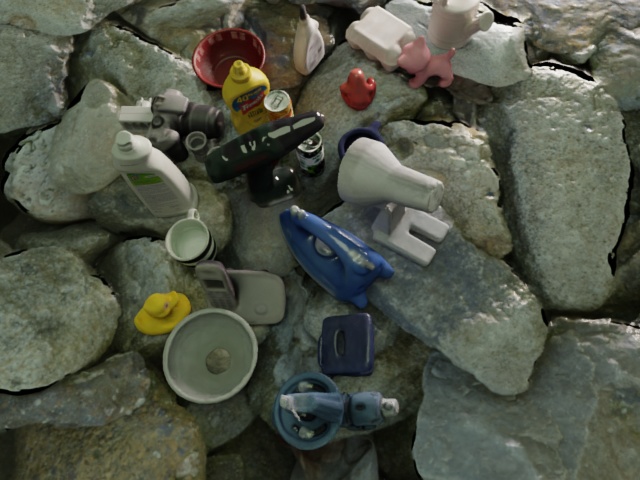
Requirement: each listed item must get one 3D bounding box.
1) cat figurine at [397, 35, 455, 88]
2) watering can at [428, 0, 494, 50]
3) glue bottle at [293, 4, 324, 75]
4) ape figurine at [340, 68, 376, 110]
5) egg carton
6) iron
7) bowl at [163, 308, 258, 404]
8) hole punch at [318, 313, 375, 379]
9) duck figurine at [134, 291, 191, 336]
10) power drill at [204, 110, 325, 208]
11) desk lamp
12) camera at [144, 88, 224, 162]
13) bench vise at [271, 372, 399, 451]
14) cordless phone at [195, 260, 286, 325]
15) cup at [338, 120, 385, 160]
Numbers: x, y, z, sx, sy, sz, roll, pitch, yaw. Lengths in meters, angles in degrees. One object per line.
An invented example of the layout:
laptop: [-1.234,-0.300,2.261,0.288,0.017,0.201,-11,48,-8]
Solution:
cat figurine: [0.221,-0.378,1.202,0.127,0.118,0.067,-4,68,2]
watering can: [0.293,-0.500,1.205,0.172,0.194,0.101,29,73,14]
glue bottle: [-0.028,-0.430,1.209,0.037,0.173,0.078,33,74,16]
ape figurine: [0.079,-0.324,1.204,0.077,0.092,0.076,3,68,5]
egg carton: [0.136,-0.443,1.260,0.150,0.069,0.107,38,75,17]
iron: [0.010,0.004,1.051,0.258,0.141,0.119,38,75,17]
bowl: [-0.187,0.210,1.017,0.167,0.075,0.167,-1,68,3]
hole punch: [0.046,0.187,1.002,0.101,0.091,0.108,-1,68,4]
duck figurine: [-0.297,0.128,1.051,0.104,0.086,0.077,-28,69,-7]
power drill: [-0.094,-0.148,1.082,0.229,0.208,0.075,-20,68,-4]
desk lamp: [0.138,-0.072,1.034,0.203,0.214,0.118,28,73,14]
camera: [-0.279,-0.242,1.190,0.136,0.101,0.143,9,69,8]
bench vise: [0.014,0.255,0.908,0.207,0.220,0.121,-20,68,-4]
cordless phone: [-0.138,0.085,1.004,0.147,0.185,0.094,-1,68,4]
cup: [0.088,-0.173,1.141,0.091,0.095,0.118,26,72,13]
